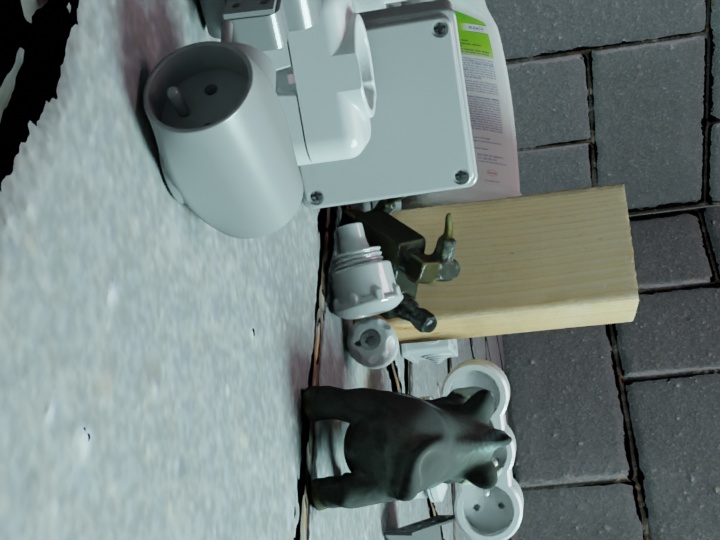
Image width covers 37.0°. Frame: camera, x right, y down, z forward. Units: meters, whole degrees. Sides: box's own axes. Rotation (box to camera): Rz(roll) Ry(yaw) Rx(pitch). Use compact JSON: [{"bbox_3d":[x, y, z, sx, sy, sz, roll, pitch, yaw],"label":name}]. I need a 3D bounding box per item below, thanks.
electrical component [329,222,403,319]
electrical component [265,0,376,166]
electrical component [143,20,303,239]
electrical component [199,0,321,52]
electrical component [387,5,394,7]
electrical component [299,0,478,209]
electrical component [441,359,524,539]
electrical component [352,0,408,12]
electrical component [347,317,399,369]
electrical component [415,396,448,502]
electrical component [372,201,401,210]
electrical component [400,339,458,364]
[{"bbox_3d":[0.000,0.000,0.719,0.048,0.048,0.062,19,57,-79],"label":"electrical component"},{"bbox_3d":[-0.026,-0.108,0.591,0.053,0.059,0.095,-66,148,-72],"label":"electrical component"},{"bbox_3d":[-0.054,-0.066,0.440,0.077,0.044,0.079,68,18,-59],"label":"electrical component"},{"bbox_3d":[-0.048,-0.144,0.491,0.078,0.058,0.057,-87,169,-47],"label":"electrical component"},{"bbox_3d":[0.019,-0.187,0.932,0.079,0.044,0.077,-26,109,-67],"label":"electrical component"},{"bbox_3d":[0.011,-0.101,0.656,0.056,0.109,0.108,-81,162,-67],"label":"electrical component"},{"bbox_3d":[0.097,0.139,0.848,0.074,0.052,0.138,6,77,-80],"label":"electrical component"},{"bbox_3d":[-0.003,-0.187,0.737,0.138,0.074,0.052,54,31,-71],"label":"electrical component"},{"bbox_3d":[0.011,0.054,0.771,0.061,0.035,0.035,57,28,-75],"label":"electrical component"},{"bbox_3d":[0.039,0.138,0.825,0.080,0.051,0.080,-7,90,-80],"label":"electrical component"},{"bbox_3d":[0.068,-0.038,0.954,0.060,0.105,0.186,25,59,-79],"label":"electrical component"},{"bbox_3d":[0.067,0.043,1.064,0.100,0.048,0.099,42,42,-76],"label":"electrical component"}]
